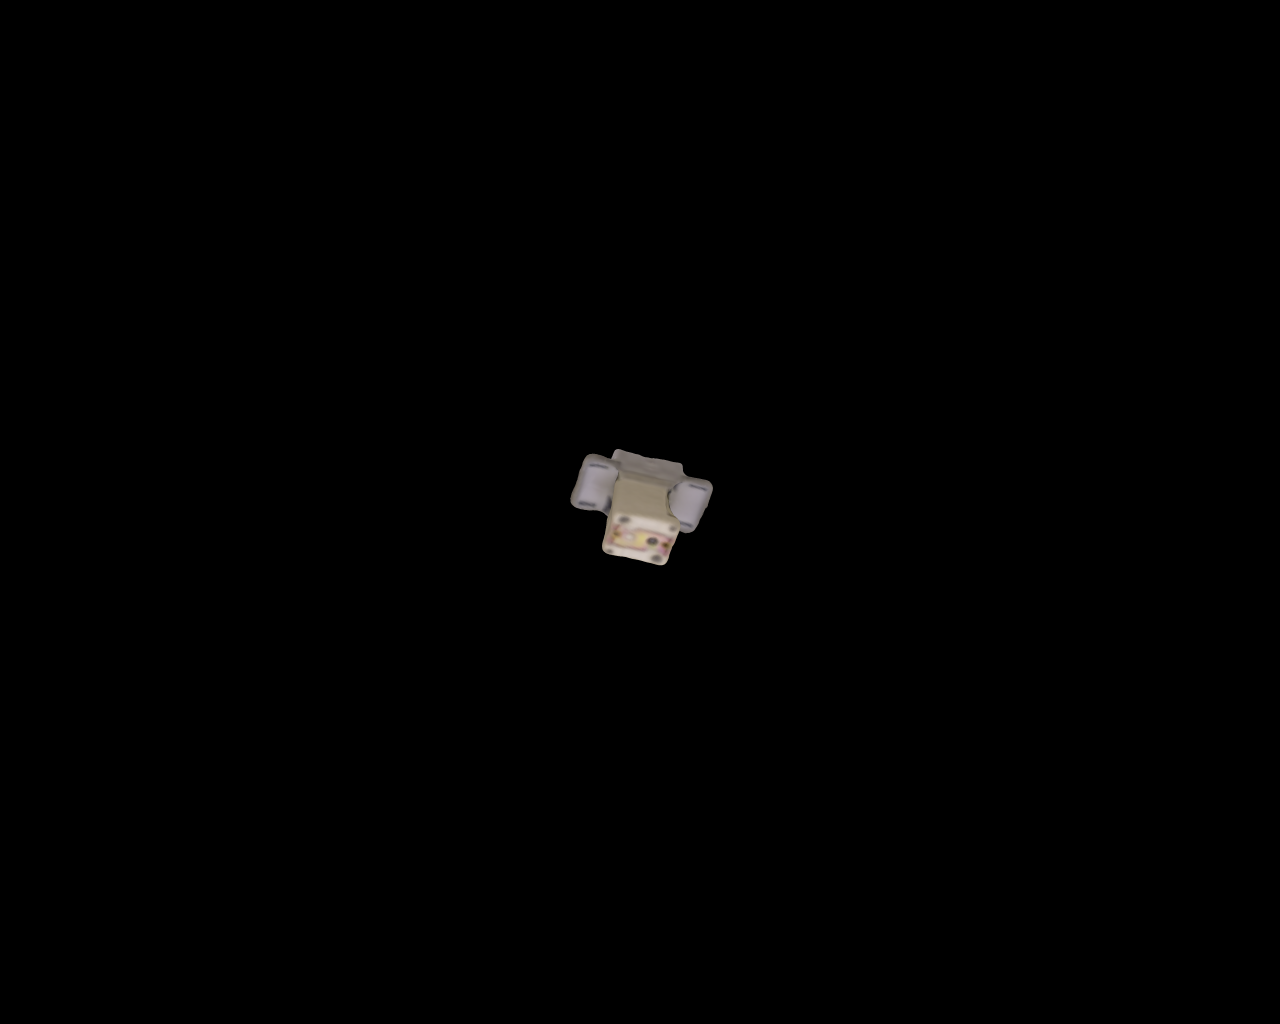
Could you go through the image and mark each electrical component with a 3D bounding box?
[{"bbox_3d":[0.001,-0.003,0.650,0.081,0.042,0.064,12,40,-10],"label":"electrical component"}]
